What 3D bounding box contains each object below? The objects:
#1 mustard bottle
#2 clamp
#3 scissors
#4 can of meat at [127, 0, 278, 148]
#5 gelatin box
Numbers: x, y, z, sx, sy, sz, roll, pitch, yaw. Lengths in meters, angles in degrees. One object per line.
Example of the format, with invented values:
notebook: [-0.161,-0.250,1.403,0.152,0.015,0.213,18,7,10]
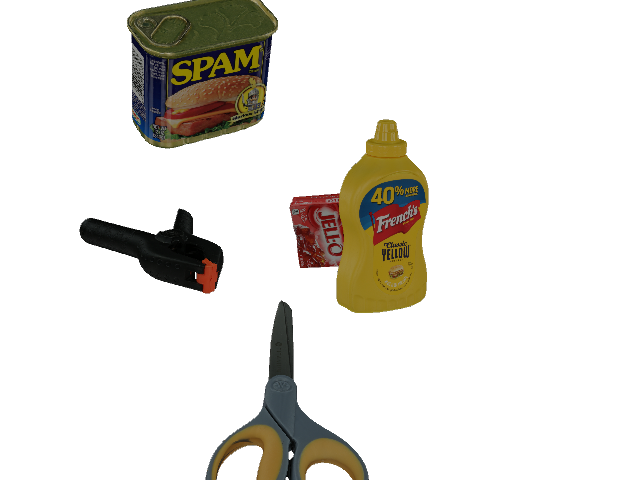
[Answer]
mustard bottle: [0.064,-0.026,1.080,0.096,0.192,0.058,-7,17,-27]
clamp: [-0.140,0.006,1.031,0.120,0.039,0.172,-19,33,-39]
scissors: [-0.006,0.098,0.624,0.096,0.016,0.201,12,31,10]
can of meat: [-0.085,-0.120,0.761,0.101,0.084,0.057,-17,49,-26]
gelatin box: [0.006,-0.011,1.282,0.073,0.089,0.030,-3,29,10]
